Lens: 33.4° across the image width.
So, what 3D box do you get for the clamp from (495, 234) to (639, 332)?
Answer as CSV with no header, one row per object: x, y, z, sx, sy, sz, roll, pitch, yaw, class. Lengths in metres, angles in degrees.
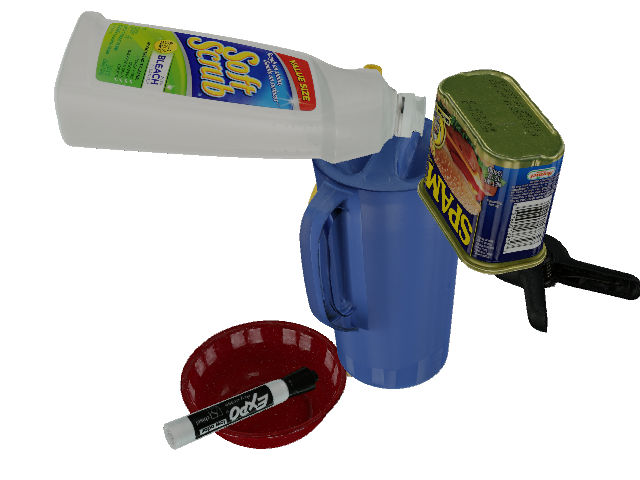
0.232,0.029,1.059,0.120,0.039,0.171,-7,31,-14,clamp

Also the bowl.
-0.053,0.151,1.045,0.162,0.055,0.162,-3,37,2,bowl

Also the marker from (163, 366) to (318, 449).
-0.053,0.117,0.757,0.120,0.020,0.020,-19,9,-29,marker

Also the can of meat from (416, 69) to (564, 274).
0.104,-0.044,0.656,0.057,0.084,0.102,-10,42,-16,can of meat

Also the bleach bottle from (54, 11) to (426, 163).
-0.052,-0.103,0.754,0.251,0.102,0.068,5,-41,2,bleach bottle

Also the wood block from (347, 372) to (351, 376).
0.088,0.096,1.384,0.091,0.090,0.206,5,20,9,wood block

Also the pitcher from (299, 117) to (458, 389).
0.057,0.020,0.961,0.149,0.243,0.145,-5,36,-1,pitcher

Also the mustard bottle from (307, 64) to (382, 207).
0.042,-0.092,1.122,0.096,0.192,0.058,-4,31,-20,mustard bottle
